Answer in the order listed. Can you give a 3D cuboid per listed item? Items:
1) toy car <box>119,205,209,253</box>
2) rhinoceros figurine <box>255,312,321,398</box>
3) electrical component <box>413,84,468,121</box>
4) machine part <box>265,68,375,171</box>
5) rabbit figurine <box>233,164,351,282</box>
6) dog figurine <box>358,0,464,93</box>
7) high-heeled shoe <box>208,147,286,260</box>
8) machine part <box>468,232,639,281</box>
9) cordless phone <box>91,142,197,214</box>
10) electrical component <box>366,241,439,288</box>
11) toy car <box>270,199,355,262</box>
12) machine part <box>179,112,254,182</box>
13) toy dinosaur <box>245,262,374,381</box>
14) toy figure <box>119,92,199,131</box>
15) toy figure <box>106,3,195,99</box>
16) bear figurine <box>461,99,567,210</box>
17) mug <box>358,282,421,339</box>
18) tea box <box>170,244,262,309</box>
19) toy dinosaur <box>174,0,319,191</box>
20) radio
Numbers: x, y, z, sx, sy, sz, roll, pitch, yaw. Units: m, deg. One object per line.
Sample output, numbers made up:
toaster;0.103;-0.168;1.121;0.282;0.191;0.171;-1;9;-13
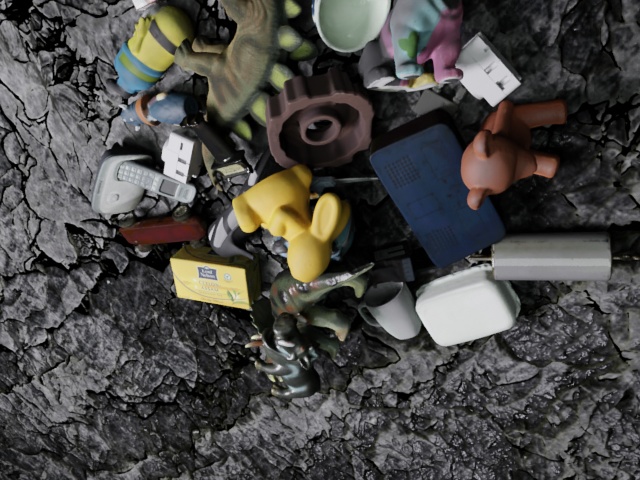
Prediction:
toy car;-0.318;-0.023;1.093;0.202;0.053;0.089;-5;135;25
rhinoceros figurine;-0.050;0.205;0.930;0.112;0.073;0.190;6;130;27
electrical component;0.180;-0.201;0.819;0.063;0.021;0.094;31;123;3
machine part;-0.001;-0.180;0.829;0.179;0.056;0.179;-9;147;-6
rabbit figurine;-0.029;-0.022;0.855;0.162;0.122;0.173;-26;77;11
dog figurine;0.131;-0.318;0.724;0.192;0.108;0.219;16;105;63
high-heeled shoe;-0.142;-0.075;1.004;0.145;0.086;0.248;31;110;40
machine part;0.359;0.026;0.841;0.243;0.079;0.079;-2;116;21
cordless phone;-0.342;-0.097;1.055;0.184;0.089;0.146;22;124;-12
electrical component;0.142;0.039;0.931;0.119;0.075;0.047;-13;113;11
toy car;-0.002;-0.003;0.951;0.162;0.109;0.102;-12;145;27
machine part;-0.174;-0.156;0.903;0.084;0.039;0.138;-7;136;43
toy dinosaur;-0.032;0.113;0.971;0.192;0.131;0.404;19;139;1
toy figure;-0.291;-0.232;0.967;0.155;0.058;0.064;3;112;26
toy figure;-0.284;-0.314;0.904;0.089;0.082;0.180;28;121;-30
bear figurine;0.264;-0.119;0.727;0.132;0.196;0.120;6;116;17
mug;0.131;0.135;0.988;0.110;0.081;0.107;-26;115;25
tea box;-0.209;0.073;1.094;0.170;0.068;0.098;6;120;19
toy dinosaur;-0.127;-0.262;0.859;0.198;0.105;0.471;36;135;-5
radio;0.186;-0.078;0.834;0.131;0.073;0.229;-26;114;24
